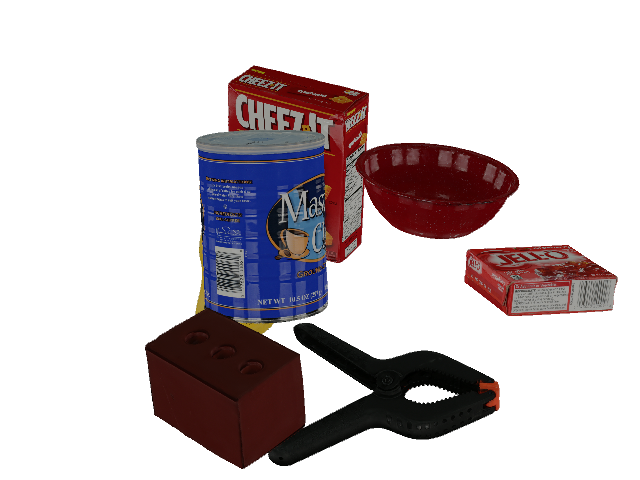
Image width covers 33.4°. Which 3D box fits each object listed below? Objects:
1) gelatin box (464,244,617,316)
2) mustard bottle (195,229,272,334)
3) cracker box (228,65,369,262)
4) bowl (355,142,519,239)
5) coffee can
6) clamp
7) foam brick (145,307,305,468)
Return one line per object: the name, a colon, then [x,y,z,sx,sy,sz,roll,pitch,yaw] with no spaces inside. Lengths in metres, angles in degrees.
gelatin box: [0.161,0.028,0.791,0.089,0.030,0.073,-2,19,-17]
mustard bottle: [-0.083,0.012,1.113,0.096,0.192,0.058,-19,35,-40]
cracker box: [-0.031,-0.092,1.324,0.164,0.214,0.072,17,36,23]
bowl: [0.113,-0.045,1.057,0.162,0.055,0.162,4,24,-2]
coffee can: [-0.046,-0.014,0.863,0.103,0.140,0.103,-1,12,0]
clamp: [0.056,0.148,0.980,0.210,0.036,0.164,5,44,15]
foam brick: [-0.055,0.084,0.612,0.078,0.051,0.052,22,37,35]
